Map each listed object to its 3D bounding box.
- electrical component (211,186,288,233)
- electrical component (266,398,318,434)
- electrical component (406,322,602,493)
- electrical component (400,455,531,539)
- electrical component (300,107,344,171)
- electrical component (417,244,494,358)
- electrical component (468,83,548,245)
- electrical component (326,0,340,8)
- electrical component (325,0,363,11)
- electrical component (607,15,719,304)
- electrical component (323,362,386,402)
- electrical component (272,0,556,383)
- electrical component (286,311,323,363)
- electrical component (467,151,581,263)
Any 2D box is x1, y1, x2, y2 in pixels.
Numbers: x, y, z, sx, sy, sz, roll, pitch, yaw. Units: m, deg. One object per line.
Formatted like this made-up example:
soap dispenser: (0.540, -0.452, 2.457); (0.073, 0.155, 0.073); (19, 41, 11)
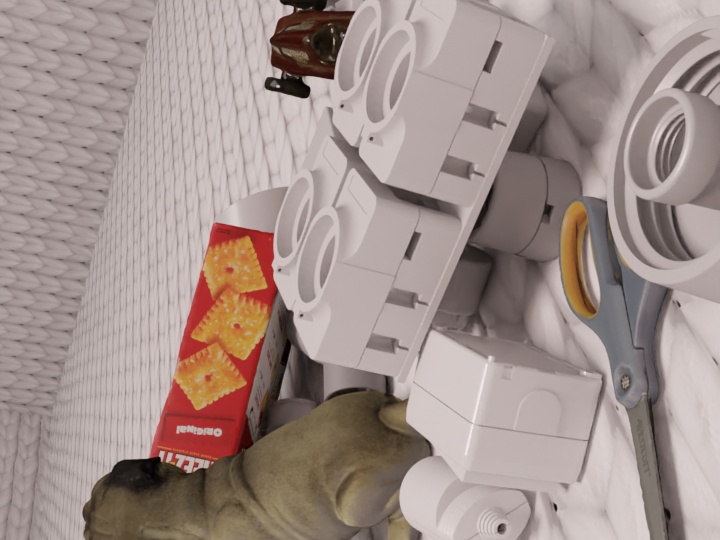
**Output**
electrical component: (-0.082, -0.031, 0.955); (0.099, 0.099, 0.064); (127, 142, -52)
electrical component: (-0.053, 0.135, 0.855); (0.045, 0.045, 0.055); (129, 146, -54)
electrical component: (0.065, 0.066, 0.531); (0.096, 0.062, 0.061); (-153, 75, -70)
electrical component: (0.055, 0.124, 0.555); (0.081, 0.043, 0.043); (-179, 99, -71)
electrical component: (-0.013, -0.065, 0.844); (0.099, 0.048, 0.099); (-103, 30, -49)
electrical component: (0.050, 0.017, 0.632); (0.040, 0.040, 0.078); (-124, 47, -64)
electrical component: (0.056, -0.090, 0.650); (0.108, 0.056, 0.108); (-101, 28, -46)
electrical component: (-0.013, -0.255, 0.927); (0.096, 0.061, 0.061); (123, 151, -48)
electrical component: (-0.010, -0.191, 0.901); (0.066, 0.048, 0.055); (-19, 62, 41)
electrical component: (0.133, -0.040, 0.394); (0.108, 0.060, 0.108); (-170, 90, -71)
electrical component: (-0.005, 0.057, 0.762); (0.043, 0.043, 0.081); (125, 150, -50)
electrical component: (0.015, -0.052, 0.553); (0.186, 0.060, 0.105); (-68, 24, 18)
electrical component: (-0.026, 0.049, 0.828); (0.081, 0.043, 0.043); (-161, 82, -71)
electrical component: (0.081, -0.035, 0.563); (0.055, 0.047, 0.055); (-169, 90, -71)
